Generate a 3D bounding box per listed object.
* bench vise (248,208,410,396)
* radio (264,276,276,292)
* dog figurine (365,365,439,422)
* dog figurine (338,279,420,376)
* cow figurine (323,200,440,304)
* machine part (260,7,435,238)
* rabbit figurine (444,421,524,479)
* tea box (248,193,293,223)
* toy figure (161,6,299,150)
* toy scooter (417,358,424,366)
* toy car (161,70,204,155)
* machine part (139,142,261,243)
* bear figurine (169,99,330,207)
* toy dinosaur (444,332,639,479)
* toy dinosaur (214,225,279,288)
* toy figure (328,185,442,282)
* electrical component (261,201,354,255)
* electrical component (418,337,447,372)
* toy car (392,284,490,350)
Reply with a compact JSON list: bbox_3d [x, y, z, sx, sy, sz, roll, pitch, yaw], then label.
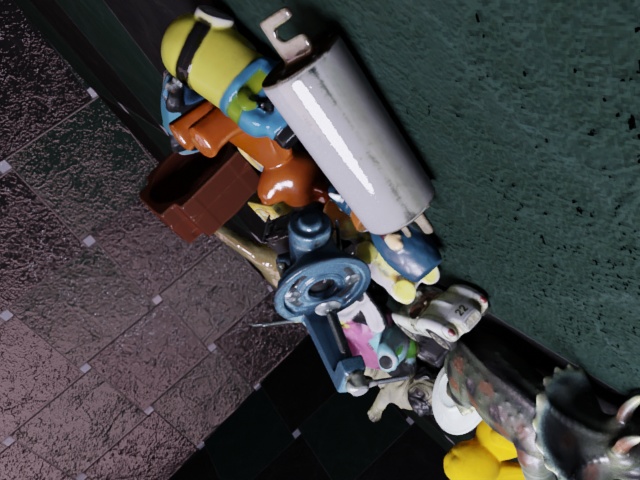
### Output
[{"bbox_3d":[0.002,0.089,0.656,0.223,0.129,0.241,106,149,-45],"label":"bench vise"},{"bbox_3d":[-0.009,0.111,1.198,0.230,0.131,0.073,40,170,24],"label":"radio"},{"bbox_3d":[0.153,0.239,0.986,0.172,0.121,0.190,59,145,10],"label":"dog figurine"},{"bbox_3d":[0.096,0.138,0.870,0.219,0.108,0.191,-3,-108,-64],"label":"dog figurine"},{"bbox_3d":[0.072,0.008,0.704,0.167,0.068,0.098,46,175,3],"label":"cow figurine"},{"bbox_3d":[0.028,-0.088,0.469,0.243,0.079,0.079,50,168,-28],"label":"machine part"},{"bbox_3d":[0.263,0.309,0.826,0.162,0.173,0.122,54,162,-22],"label":"rabbit figurine"},{"bbox_3d":[-0.055,-0.051,0.940,0.098,0.068,0.170,48,168,-21],"label":"tea box"},{"bbox_3d":[-0.088,-0.168,0.568,0.180,0.089,0.082,47,161,1],"label":"toy figure"},{"bbox_3d":[0.251,0.288,1.049,0.184,0.075,0.135,40,169,40],"label":"toy scooter"},{"bbox_3d":[-0.190,-0.205,0.788,0.103,0.109,0.161,60,166,22],"label":"toy car"},{"bbox_3d":[-0.207,-0.104,0.951,0.202,0.201,0.087,30,164,51],"label":"machine part"},{"bbox_3d":[-0.077,-0.101,0.689,0.120,0.132,0.195,28,154,54],"label":"bear figurine"},{"bbox_3d":[0.228,0.180,0.650,0.405,0.131,0.192,36,154,57],"label":"toy dinosaur"},{"bbox_3d":[-0.051,0.059,1.046,0.471,0.105,0.199,33,-174,-18],"label":"toy dinosaur"},{"bbox_3d":[0.072,-0.019,0.621,0.154,0.058,0.064,47,164,16],"label":"toy figure"},{"bbox_3d":[-0.002,-0.002,0.792,0.134,0.058,0.114,-15,140,37],"label":"electrical component"},{"bbox_3d":[0.202,0.202,0.978,0.074,0.048,0.119,51,168,-29],"label":"electrical component"},{"bbox_3d":[0.150,0.094,0.695,0.056,0.073,0.202,47,169,-2],"label":"toy car"}]
